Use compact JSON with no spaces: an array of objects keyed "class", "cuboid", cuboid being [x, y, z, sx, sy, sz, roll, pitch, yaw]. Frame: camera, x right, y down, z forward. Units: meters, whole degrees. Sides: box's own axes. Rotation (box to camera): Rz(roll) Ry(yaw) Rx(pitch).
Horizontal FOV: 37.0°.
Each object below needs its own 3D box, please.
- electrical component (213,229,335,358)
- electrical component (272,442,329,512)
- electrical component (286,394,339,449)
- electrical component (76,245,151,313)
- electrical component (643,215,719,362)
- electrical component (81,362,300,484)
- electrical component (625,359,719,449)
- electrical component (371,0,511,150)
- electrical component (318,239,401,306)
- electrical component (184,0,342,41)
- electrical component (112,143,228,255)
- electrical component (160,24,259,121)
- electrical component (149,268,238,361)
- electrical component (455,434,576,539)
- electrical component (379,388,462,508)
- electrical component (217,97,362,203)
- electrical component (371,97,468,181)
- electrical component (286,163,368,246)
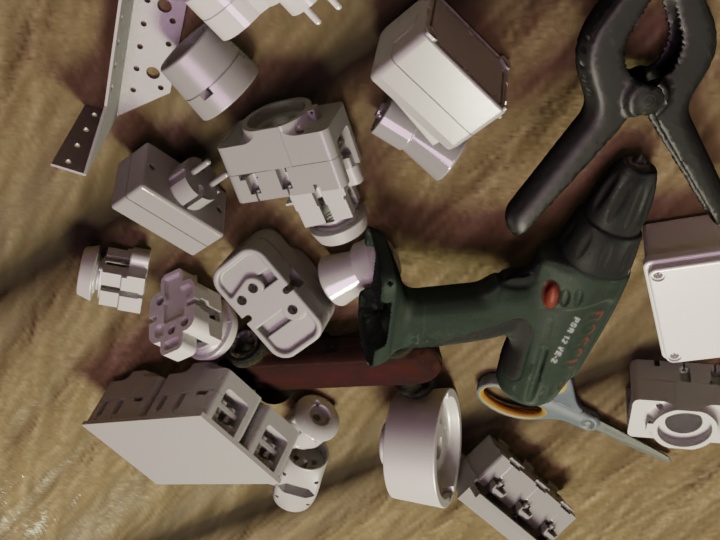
[{"class":"electrical component","cuboid":[-0.068,0.017,0.890,0.054,0.059,0.095,-36,101,24]},{"class":"electrical component","cuboid":[-0.078,0.200,1.085,0.079,0.043,0.077,16,133,-3]},{"class":"electrical component","cuboid":[-0.052,0.152,1.035,0.048,0.048,0.062,28,138,-15]},{"class":"electrical component","cuboid":[-0.213,0.005,0.928,0.055,0.048,0.066,10,134,-9]},{"class":"electrical component","cuboid":[0.281,0.012,0.832,0.109,0.056,0.108,-9,130,18]},{"class":"electrical component","cuboid":[-0.158,0.146,1.006,0.186,0.060,0.105,-11,132,43]},{"class":"electrical component","cuboid":[0.279,0.117,0.931,0.089,0.055,0.050,3,133,8]},{"class":"electrical component","cuboid":[0.058,-0.130,0.738,0.096,0.061,0.061,39,128,-24]},{"class":"electrical component","cuboid":[0.000,0.000,0.882,0.055,0.045,0.045,-22,125,28]},{"class":"electrical component","cuboid":[-0.044,-0.193,0.706,0.138,0.052,0.074,-29,122,32]},{"class":"electrical component","cuboid":[-0.135,-0.063,0.837,0.076,0.047,0.083,-29,135,32]},{"class":"electrical component","cuboid":[-0.108,-0.142,0.765,0.055,0.055,0.047,-29,118,32]},{"class":"electrical component","cuboid":[-0.144,0.045,0.936,0.058,0.078,0.057,-24,145,28]},{"class":"electrical component","cuboid":[0.148,0.218,1.039,0.063,0.078,0.121,-45,116,6]},{"class":"electrical component","cuboid":[0.052,0.160,0.982,0.060,0.108,0.108,1,133,18]},{"class":"electrical component","cuboid":[-0.053,-0.091,0.797,0.089,0.050,0.055,-7,121,22]},{"class":"electrical component","cuboid":[0.041,-0.100,0.785,0.065,0.044,0.044,30,131,-10]},{"class":"electrical component","cuboid":[-0.023,-0.053,0.838,0.066,0.048,0.055,-11,122,20]}]
